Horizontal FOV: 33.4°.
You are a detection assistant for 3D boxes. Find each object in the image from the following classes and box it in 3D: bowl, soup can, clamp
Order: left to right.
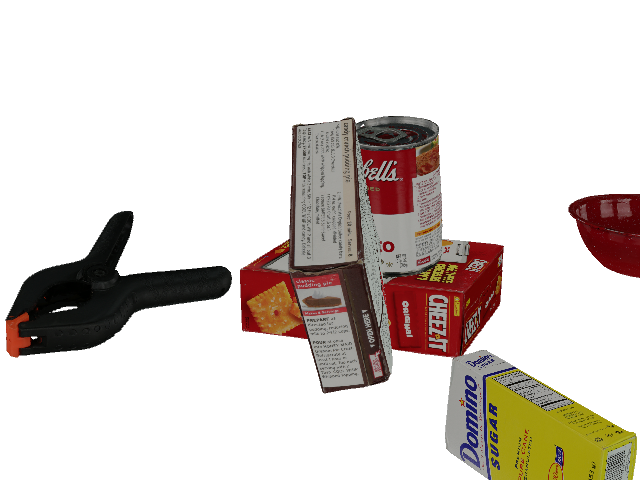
[{"bbox_3d":[-0.164,0.030,0.784,0.171,0.039,0.120,-21,38,-39],"label":"clamp"},{"bbox_3d":[0.054,-0.033,0.783,0.068,0.102,0.068,-4,24,2],"label":"soup can"},{"bbox_3d":[0.326,-0.001,1.060,0.162,0.055,0.162,1,17,0],"label":"bowl"}]

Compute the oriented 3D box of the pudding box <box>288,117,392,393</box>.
[{"bbox_3d":[0.009,0.006,0.545,0.039,0.090,0.113,-10,42,6],"label":"pudding box"}]

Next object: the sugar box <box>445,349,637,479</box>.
[{"bbox_3d":[0.174,0.166,0.874,0.048,0.093,0.176,-11,22,-34],"label":"sugar box"}]

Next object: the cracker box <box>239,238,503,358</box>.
[{"bbox_3d":[0.053,0.046,1.022,0.214,0.072,0.164,6,17,21],"label":"cracker box"}]
